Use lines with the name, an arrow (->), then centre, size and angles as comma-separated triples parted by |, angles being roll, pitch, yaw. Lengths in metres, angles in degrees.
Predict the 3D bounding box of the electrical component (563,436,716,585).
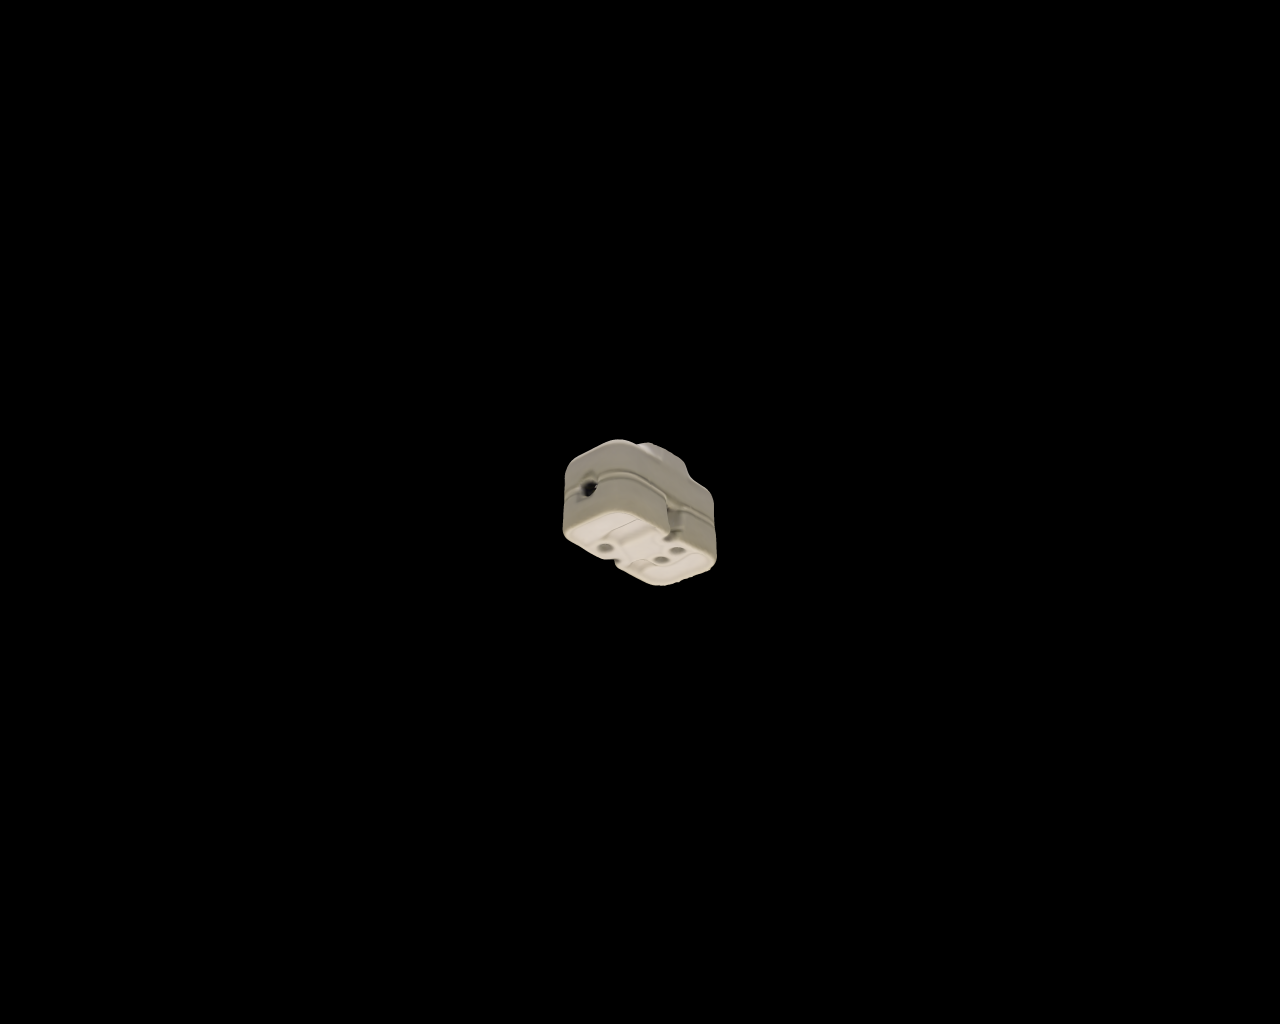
electrical component -> 0.001, -0.003, 0.650 | 0.053, 0.059, 0.095 | -24, -38, 34
